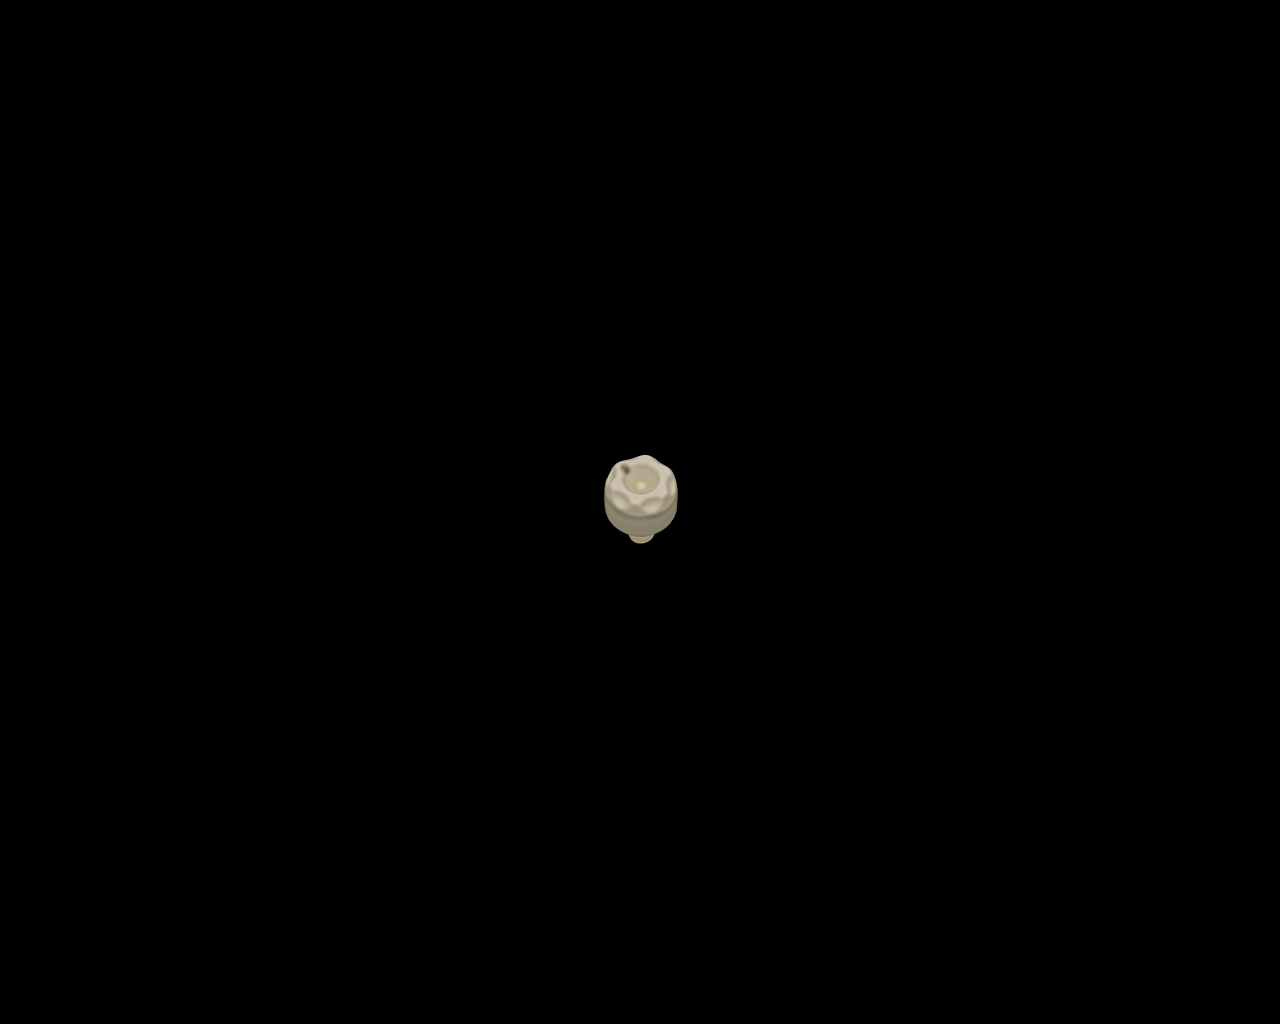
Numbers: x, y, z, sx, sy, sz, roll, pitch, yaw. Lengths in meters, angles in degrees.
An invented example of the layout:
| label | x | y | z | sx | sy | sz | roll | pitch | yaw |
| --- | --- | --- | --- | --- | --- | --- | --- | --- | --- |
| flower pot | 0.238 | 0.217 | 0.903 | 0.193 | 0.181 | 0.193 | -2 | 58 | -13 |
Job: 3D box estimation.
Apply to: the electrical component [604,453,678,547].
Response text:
| label | x | y | z | sx | sy | sz | roll | pitch | yaw |
| --- | --- | --- | --- | --- | --- | --- | --- | --- | --- |
| electrical component | 0.001 | -0.003 | 0.650 | 0.043 | 0.043 | 0.062 | 0 | -36 | 0 |
